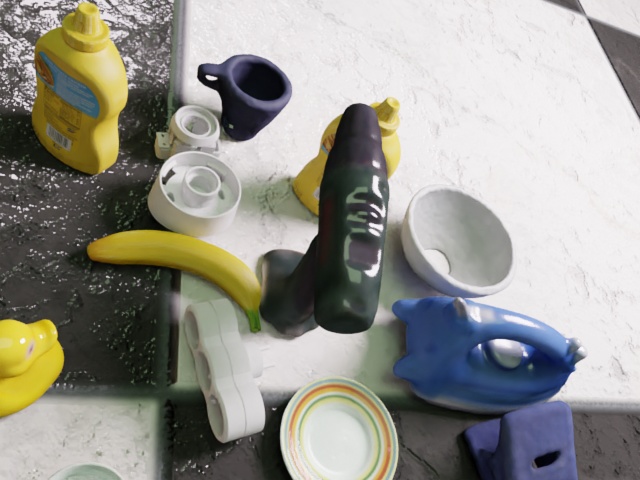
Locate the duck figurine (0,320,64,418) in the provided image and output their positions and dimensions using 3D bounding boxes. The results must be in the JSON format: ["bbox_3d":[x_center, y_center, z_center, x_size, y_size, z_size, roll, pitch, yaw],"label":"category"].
[{"bbox_3d":[-0.263,0.098,0.468,0.105,0.086,0.077,-22,71,-36],"label":"duck figurine"}]

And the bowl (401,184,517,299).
[{"bbox_3d":[0.171,0.013,0.756,0.168,0.074,0.167,14,54,-19],"label":"bowl"}]

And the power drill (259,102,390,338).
[{"bbox_3d":[0.005,0.002,0.590,0.076,0.208,0.229,12,54,-19],"label":"power drill"}]

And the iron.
[{"bbox_3d":[0.216,0.126,0.660,0.259,0.141,0.118,16,53,-17],"label":"iron"}]

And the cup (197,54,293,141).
[{"bbox_3d":[-0.104,-0.175,0.726,0.118,0.095,0.091,11,55,-21],"label":"cup"}]

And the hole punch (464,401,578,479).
[{"bbox_3d":[0.233,0.237,0.627,0.109,0.091,0.101,-3,60,-28],"label":"hole punch"}]
